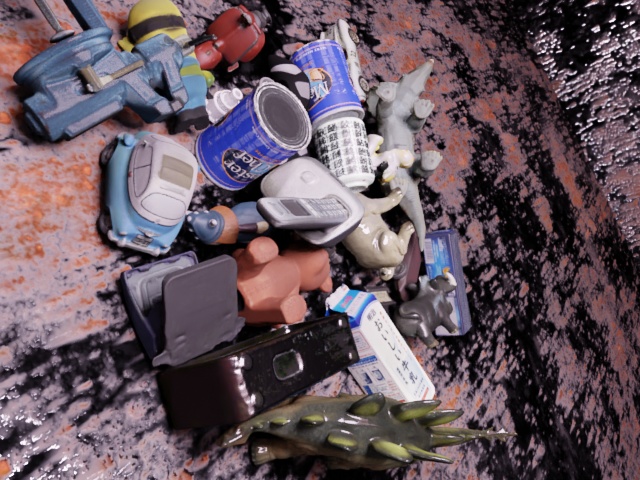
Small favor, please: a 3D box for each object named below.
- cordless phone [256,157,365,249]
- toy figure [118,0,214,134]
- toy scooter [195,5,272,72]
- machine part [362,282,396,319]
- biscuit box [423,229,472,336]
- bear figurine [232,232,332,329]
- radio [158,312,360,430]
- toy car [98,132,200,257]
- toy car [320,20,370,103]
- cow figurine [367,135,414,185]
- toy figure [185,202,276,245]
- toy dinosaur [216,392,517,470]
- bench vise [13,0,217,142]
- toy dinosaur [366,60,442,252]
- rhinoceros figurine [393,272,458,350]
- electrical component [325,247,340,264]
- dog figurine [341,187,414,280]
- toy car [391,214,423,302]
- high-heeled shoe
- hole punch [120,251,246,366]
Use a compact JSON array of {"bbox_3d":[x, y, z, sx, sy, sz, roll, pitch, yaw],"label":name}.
[{"bbox_3d":[-0.040,-0.053,0.721,0.147,0.088,0.184,47,24,25],"label":"cordless phone"},{"bbox_3d":[-0.203,-0.242,0.740,0.082,0.089,0.180,-17,82,-55],"label":"toy figure"},{"bbox_3d":[-0.127,-0.315,0.825,0.075,0.135,0.184,51,40,-14],"label":"toy scooter"},{"bbox_3d":[0.112,0.143,0.930,0.084,0.039,0.139,-1,70,-56],"label":"machine part"},{"bbox_3d":[0.246,0.081,1.046,0.063,0.059,0.202,-14,96,-59],"label":"biscuit box"},{"bbox_3d":[-0.037,0.046,0.747,0.196,0.132,0.120,-22,86,-44],"label":"bear figurine"},{"bbox_3d":[-0.063,0.153,0.658,0.229,0.131,0.073,-13,84,-49],"label":"radio"},{"bbox_3d":[-0.199,-0.069,0.647,0.109,0.103,0.162,23,53,-38],"label":"toy car"},{"bbox_3d":[0.046,-0.345,1.077,0.056,0.073,0.202,13,61,-47],"label":"toy car"},{"bbox_3d":[0.076,-0.135,0.942,0.068,0.167,0.098,63,44,-80],"label":"cow figurine"},{"bbox_3d":[-0.120,-0.021,0.737,0.154,0.064,0.057,-12,89,-51],"label":"toy figure"},{"bbox_3d":[0.079,0.254,0.708,0.471,0.199,0.105,14,68,-40],"label":"toy dinosaur"},{"bbox_3d":[-0.264,-0.233,0.615,0.224,0.129,0.240,-36,108,-16],"label":"bench vise"},{"bbox_3d":[0.160,-0.171,1.072,0.192,0.131,0.404,91,1,-84],"label":"toy dinosaur"},{"bbox_3d":[0.183,0.118,0.929,0.190,0.073,0.112,-27,93,-52],"label":"rhinoceros figurine"},{"bbox_3d":[-0.002,-0.003,0.855,0.063,0.021,0.093,44,-9,47],"label":"electrical component"},{"bbox_3d":[0.046,-0.020,0.905,0.190,0.121,0.172,4,59,-33],"label":"dog figurine"},{"bbox_3d":[0.169,0.035,1.033,0.089,0.053,0.202,61,36,-37],"label":"toy car"},{"bbox_3d":[-0.073,-0.204,0.888,0.145,0.086,0.249,-21,68,-29],"label":"high-heeled shoe"},{"bbox_3d":[-0.164,0.075,0.638,0.142,0.092,0.115,-21,116,-53],"label":"hole punch"}]
